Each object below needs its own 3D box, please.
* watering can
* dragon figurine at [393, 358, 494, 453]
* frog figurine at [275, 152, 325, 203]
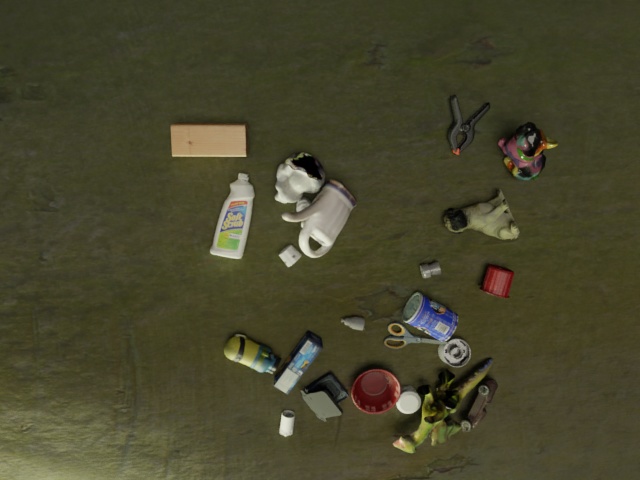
[{"bbox_3d":[0.004,-0.073,1.441,0.105,0.342,0.226,26,78,23],"label":"watering can"},{"bbox_3d":[0.418,0.563,1.690,0.413,0.124,0.237,-24,128,-16],"label":"dragon figurine"},{"bbox_3d":[-0.064,-0.174,1.516,0.137,0.126,0.156,16,139,-14],"label":"frog figurine"}]
